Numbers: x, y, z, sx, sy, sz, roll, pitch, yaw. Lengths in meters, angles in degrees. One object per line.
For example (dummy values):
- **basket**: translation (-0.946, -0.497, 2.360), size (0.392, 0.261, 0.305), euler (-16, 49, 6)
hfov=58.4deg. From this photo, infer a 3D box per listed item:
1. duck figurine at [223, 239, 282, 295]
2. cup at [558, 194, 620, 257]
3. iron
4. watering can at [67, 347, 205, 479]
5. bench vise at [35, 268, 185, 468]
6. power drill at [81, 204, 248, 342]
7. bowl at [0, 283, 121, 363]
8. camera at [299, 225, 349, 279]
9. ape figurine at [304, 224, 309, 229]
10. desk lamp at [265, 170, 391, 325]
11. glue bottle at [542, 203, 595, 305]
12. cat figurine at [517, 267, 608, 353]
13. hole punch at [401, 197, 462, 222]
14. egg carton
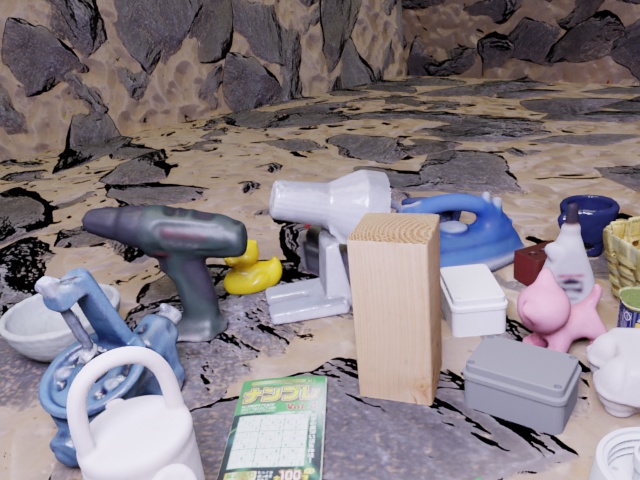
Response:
- **duck figurine**: translation (-0.119, 0.039, 0.986), size (0.105, 0.086, 0.077), euler (-12, 23, -13)
- **cup**: translation (0.441, -0.016, 0.962), size (0.118, 0.095, 0.091), euler (-19, 25, -27)
- **iron**: translation (0.229, -0.019, 0.963), size (0.258, 0.141, 0.118), euler (-11, 23, -10)
- **watering can**: translation (-0.154, 0.184, 0.504), size (0.172, 0.194, 0.101), euler (8, 27, 32)
- **bench vise**: translation (-0.249, 0.115, 0.661), size (0.121, 0.220, 0.207), euler (-3, 23, 8)
- **power drill**: translation (-0.214, 0.045, 0.838), size (0.229, 0.209, 0.075), euler (-5, 23, 2)
- **bowl**: translation (-0.375, 0.131, 0.847), size (0.167, 0.075, 0.167), euler (-5, 22, 2)
- **camera**: translation (0.051, 0.004, 1.008), size (0.137, 0.101, 0.142), euler (-23, 28, -35)
- **ape figurine**: translation (-0.006, -0.037, 1.132), size (0.076, 0.092, 0.078), euler (-2, 23, 10)
- **desk lamp**: translation (0.008, 0.003, 0.873), size (0.203, 0.214, 0.117), euler (-10, 23, -9)
- **glue bottle**: translation (0.333, 0.032, 0.770), size (0.078, 0.173, 0.037), euler (-5, 23, 4)
- **cat figurine**: translation (0.297, 0.090, 0.714), size (0.128, 0.118, 0.067), euler (-11, 23, -11)
- **hole punch**: translation (0.216, -0.053, 1.114), size (0.108, 0.091, 0.101), euler (4, 25, 24)
- **egg carton**: translation (0.373, 0.147, 0.620), size (0.150, 0.069, 0.107), euler (0, 23, 14)
